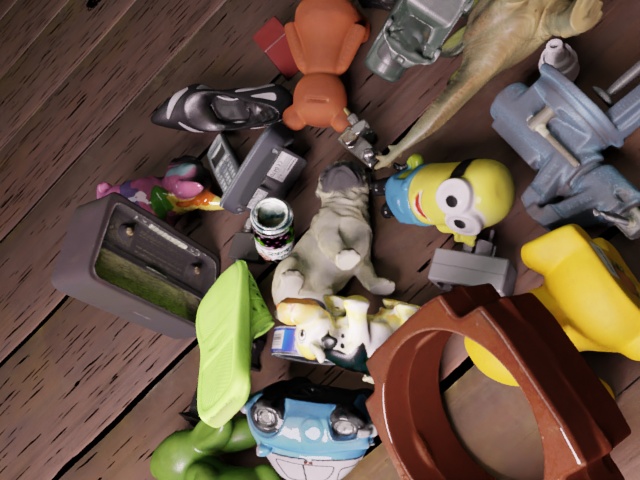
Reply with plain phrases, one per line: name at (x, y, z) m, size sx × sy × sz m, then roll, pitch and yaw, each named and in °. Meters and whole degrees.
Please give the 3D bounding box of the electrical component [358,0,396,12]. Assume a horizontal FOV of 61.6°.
electrical component at (0.129, -0.413, 0.825) m, size 0.134 × 0.058 × 0.115 m, roll 23°, pitch 84°, yaw 37°

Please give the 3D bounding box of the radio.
radio at (-0.235, 0.042, 0.733) m, size 0.073 × 0.229 × 0.131 m, roll -14°, pitch 58°, yaw 25°

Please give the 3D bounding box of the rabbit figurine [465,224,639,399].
rabbit figurine at (0.228, 0.091, 0.522) m, size 0.173 × 0.122 × 0.162 m, roll -36°, pitch 63°, yaw 29°

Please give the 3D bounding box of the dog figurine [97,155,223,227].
dog figurine at (-0.259, -0.039, 0.861) m, size 0.219 × 0.108 × 0.191 m, roll -5°, pitch 65°, yaw 26°

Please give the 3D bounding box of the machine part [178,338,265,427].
machine part at (-0.131, 0.186, 0.720) m, size 0.084 × 0.039 × 0.139 m, roll 19°, pitch 73°, yaw 31°

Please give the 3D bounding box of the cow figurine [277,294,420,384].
cow figurine at (0.030, 0.108, 0.590) m, size 0.068 × 0.167 × 0.098 m, roll -178°, pitch 94°, yaw -69°

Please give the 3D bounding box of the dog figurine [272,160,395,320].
dog figurine at (0.002, -0.001, 0.702) m, size 0.172 × 0.121 × 0.191 m, roll -23°, pitch 45°, yaw 16°

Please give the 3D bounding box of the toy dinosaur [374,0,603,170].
toy dinosaur at (0.229, -0.265, 0.623) m, size 0.471 × 0.105 × 0.199 m, roll -48°, pitch 11°, yaw -1°

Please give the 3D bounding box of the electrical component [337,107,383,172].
electrical component at (0.057, -0.133, 0.721) m, size 0.078 × 0.102 × 0.045 m, roll 40°, pitch 99°, yaw 15°

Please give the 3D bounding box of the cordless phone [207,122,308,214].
cordless phone at (-0.112, -0.134, 0.822) m, size 0.146 × 0.088 × 0.184 m, roll -55°, pitch 43°, yaw 20°

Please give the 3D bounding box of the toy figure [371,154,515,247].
toy figure at (0.137, -0.056, 0.620) m, size 0.089 × 0.082 × 0.180 m, roll -55°, pitch 27°, yaw -12°

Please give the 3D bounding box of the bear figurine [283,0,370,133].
bear figurine at (0.011, -0.254, 0.804) m, size 0.120 × 0.132 × 0.195 m, roll 1°, pitch 95°, yaw 12°

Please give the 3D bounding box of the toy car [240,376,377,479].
toy car at (-0.006, 0.218, 0.604) m, size 0.162 × 0.109 × 0.102 m, roll 3°, pitch 93°, yaw 20°

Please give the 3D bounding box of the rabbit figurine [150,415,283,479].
rabbit figurine at (-0.136, 0.276, 0.632) m, size 0.170 × 0.121 × 0.159 m, roll 26°, pitch 83°, yaw 37°

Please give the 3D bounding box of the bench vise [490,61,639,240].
bench vise at (0.297, -0.123, 0.548) m, size 0.240 × 0.128 × 0.224 m, roll -44°, pitch 43°, yaw 22°

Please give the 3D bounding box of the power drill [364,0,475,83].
power drill at (0.135, -0.307, 0.687) m, size 0.232 × 0.086 × 0.207 m, roll -57°, pitch 15°, yaw 24°

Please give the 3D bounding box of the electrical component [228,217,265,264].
electrical component at (-0.102, 0.012, 0.793) m, size 0.063 × 0.021 × 0.094 m, roll 7°, pitch 72°, yaw 33°

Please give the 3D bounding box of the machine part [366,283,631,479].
machine part at (0.145, 0.156, 0.483) m, size 0.201 × 0.087 × 0.201 m, roll 60°, pitch 138°, yaw 26°

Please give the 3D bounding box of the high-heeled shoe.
high-heeled shoe at (-0.162, -0.198, 0.860) m, size 0.249 × 0.086 × 0.145 m, roll -15°, pitch 32°, yaw 5°
